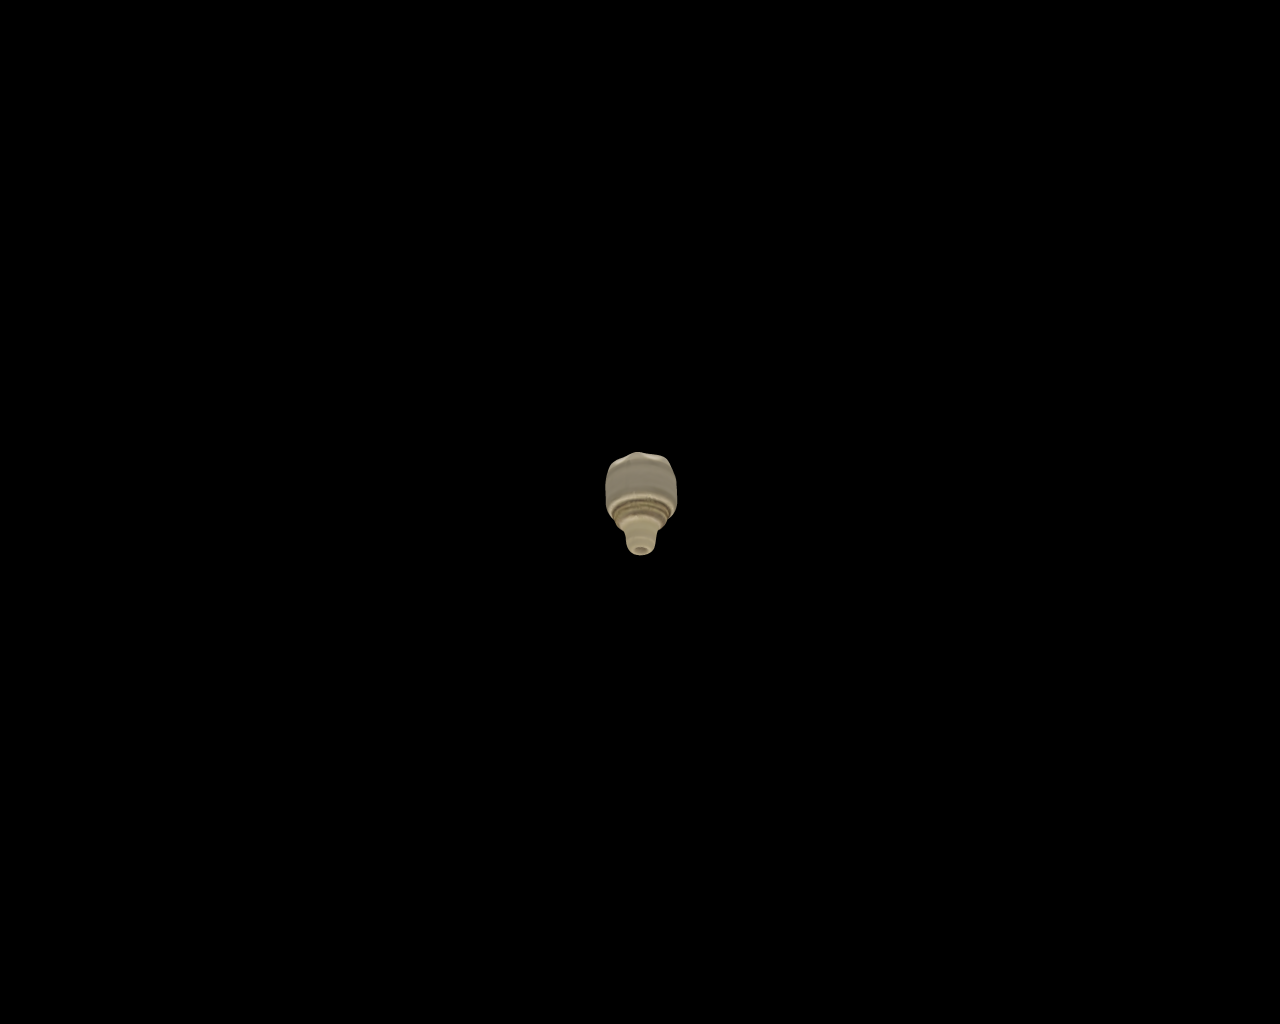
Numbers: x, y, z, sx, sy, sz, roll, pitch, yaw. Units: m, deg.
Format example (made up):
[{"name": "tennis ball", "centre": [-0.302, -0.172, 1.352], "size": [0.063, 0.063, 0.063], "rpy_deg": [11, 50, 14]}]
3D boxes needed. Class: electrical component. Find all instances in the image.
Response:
[{"name": "electrical component", "centre": [0.001, -0.003, 0.650], "size": [0.043, 0.062, 0.043], "rpy_deg": [0, -31, 0]}]
